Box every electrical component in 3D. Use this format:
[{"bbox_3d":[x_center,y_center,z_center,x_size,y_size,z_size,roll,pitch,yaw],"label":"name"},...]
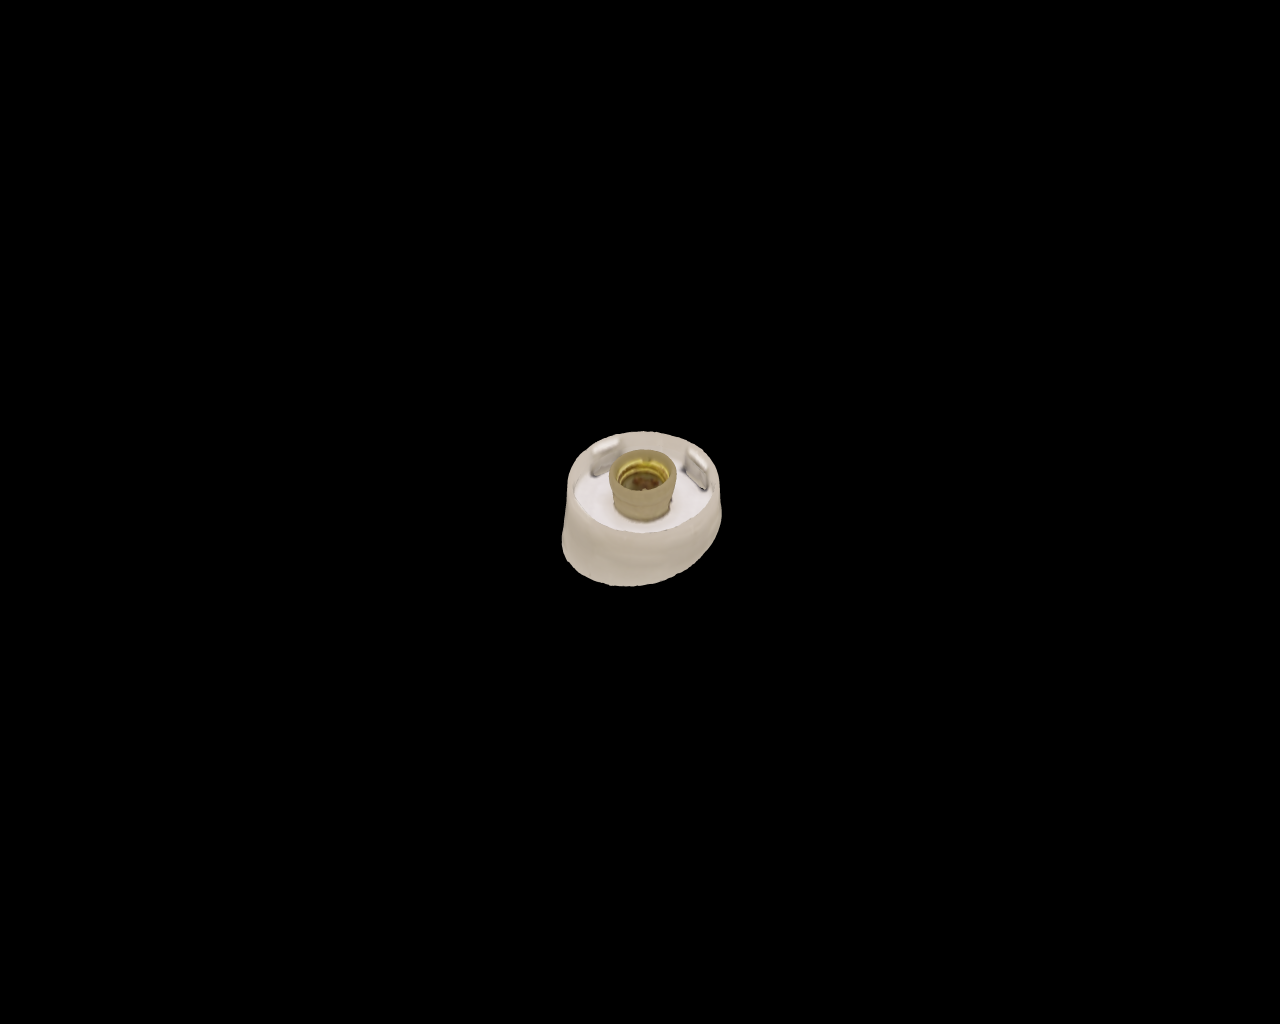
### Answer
[{"bbox_3d":[0.001,-0.003,0.650,0.099,0.064,0.099,0,45,0],"label":"electrical component"}]
